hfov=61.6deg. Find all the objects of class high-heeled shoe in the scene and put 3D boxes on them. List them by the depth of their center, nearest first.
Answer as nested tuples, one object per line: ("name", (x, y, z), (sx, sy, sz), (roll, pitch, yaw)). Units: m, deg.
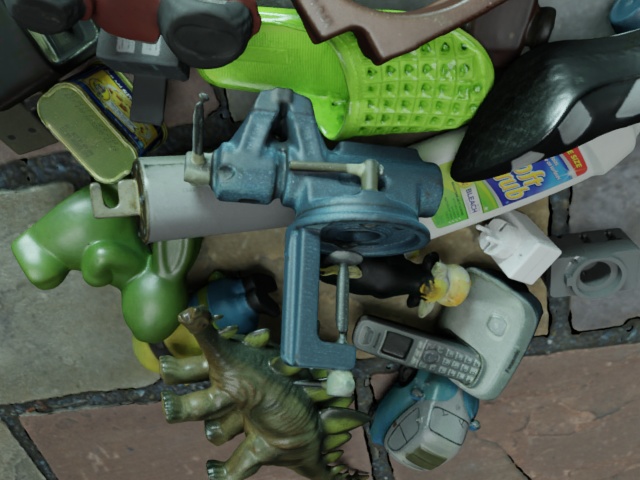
("high-heeled shoe", (0.239, -0.110, 0.449), (0.145, 0.086, 0.249), (18, 139, -35))

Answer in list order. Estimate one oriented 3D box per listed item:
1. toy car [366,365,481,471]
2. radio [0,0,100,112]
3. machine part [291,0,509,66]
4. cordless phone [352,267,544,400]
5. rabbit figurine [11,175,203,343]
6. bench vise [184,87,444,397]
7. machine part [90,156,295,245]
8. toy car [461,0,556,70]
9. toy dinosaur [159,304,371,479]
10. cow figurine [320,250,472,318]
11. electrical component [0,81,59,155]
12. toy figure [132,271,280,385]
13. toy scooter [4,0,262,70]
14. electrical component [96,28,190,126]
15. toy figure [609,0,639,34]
("toy car", (0.129, 0.230, 0.675), (0.109, 0.103, 0.161), (32, 114, -13))
("radio", (-0.279, -0.230, 0.426), (0.073, 0.131, 0.229), (-22, 115, 14))
("machine part", (0.054, -0.240, 0.361), (0.201, 0.087, 0.201), (-27, 111, 6))
("cordless phone", (0.137, 0.091, 0.610), (0.184, 0.089, 0.146), (15, 119, 0))
("rabbit figurine", (-0.197, 0.022, 0.573), (0.159, 0.121, 0.170), (-38, 96, -2))
("bench vise", (-0.004, 0.001, 0.435), (0.223, 0.240, 0.129), (8, 164, -22))
("machine part", (-0.086, -0.043, 0.510), (0.243, 0.079, 0.079), (-8, 123, -27))
("toy car", (0.162, -0.244, 0.437), (0.089, 0.053, 0.201), (11, 122, 13))
("toy dinosaur", (-0.045, 0.211, 0.634), (0.199, 0.105, 0.470), (-21, 135, -2))
("cow figurine", (0.072, 0.031, 0.549), (0.167, 0.098, 0.068), (15, 102, 11))
("electrical component", (-0.299, -0.130, 0.535), (0.102, 0.045, 0.078), (-19, 145, 16))
("toy figure", (-0.136, 0.093, 0.626), (0.180, 0.082, 0.089), (-31, 117, 20))
("toy scooter", (-0.137, -0.207, 0.414), (0.184, 0.135, 0.075), (4, 150, -17))
("electrical component", (-0.156, -0.166, 0.478), (0.075, 0.048, 0.119), (10, 90, -1))
("toy figure", (0.325, -0.166, 0.468), (0.154, 0.064, 0.058), (28, 80, -16))
